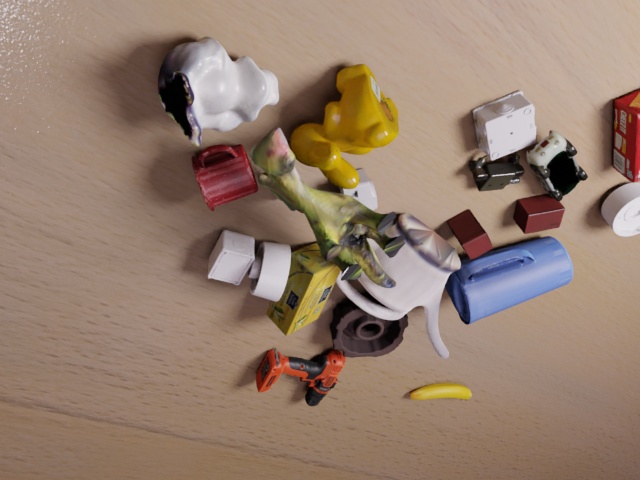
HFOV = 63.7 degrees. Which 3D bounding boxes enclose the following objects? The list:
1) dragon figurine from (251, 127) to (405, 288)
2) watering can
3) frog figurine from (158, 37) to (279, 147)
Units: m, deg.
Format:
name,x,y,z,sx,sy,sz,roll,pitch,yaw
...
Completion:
name,x,y,z,sx,sy,sz,roll,pitch,yaw
dragon figurine,0.003,-0.042,0.828,0.123,0.246,0.403,-46,154,-7
watering can,0.187,0.088,1.022,0.345,0.106,0.221,37,116,-13
frog figurine,-0.141,-0.221,0.732,0.162,0.123,0.134,-36,129,-32
